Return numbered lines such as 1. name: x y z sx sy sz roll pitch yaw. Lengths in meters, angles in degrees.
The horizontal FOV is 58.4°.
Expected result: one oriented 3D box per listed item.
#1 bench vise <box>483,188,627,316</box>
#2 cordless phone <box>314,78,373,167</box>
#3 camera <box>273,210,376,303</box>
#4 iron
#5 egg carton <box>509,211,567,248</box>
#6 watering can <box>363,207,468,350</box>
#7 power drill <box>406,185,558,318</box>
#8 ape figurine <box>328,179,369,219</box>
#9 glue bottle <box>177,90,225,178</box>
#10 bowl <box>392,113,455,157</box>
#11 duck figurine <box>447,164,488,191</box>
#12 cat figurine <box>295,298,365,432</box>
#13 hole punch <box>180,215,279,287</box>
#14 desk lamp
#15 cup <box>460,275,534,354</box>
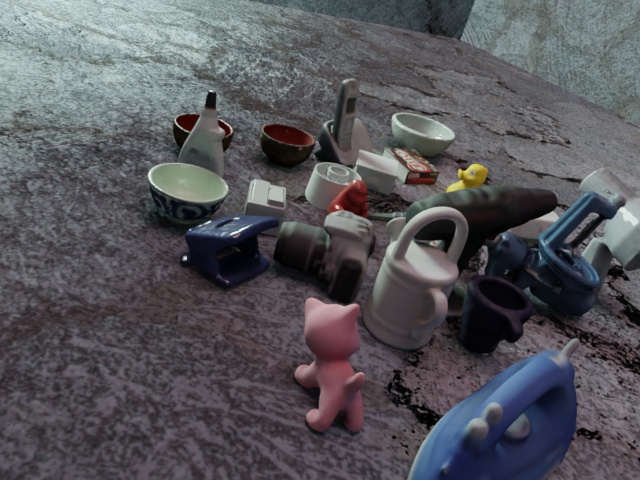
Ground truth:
1. bench vise: 0.369 0.011 0.904 0.208 0.220 0.121 9 30 -14
2. cordless phone: 0.070 -0.256 1.234 0.094 0.185 0.148 30 32 22
3. camera: 0.008 0.003 0.847 0.137 0.101 0.143 16 29 -2
4. iron: 0.186 0.188 0.586 0.259 0.141 0.118 -15 43 -44
5. egg carton: 0.420 -0.031 1.157 0.150 0.069 0.107 6 31 -19
6. watering can: 0.126 0.036 0.759 0.101 0.194 0.172 -9 38 -38
7. power drill: 0.217 0.011 0.835 0.230 0.208 0.075 2 33 -26
8. ape figurine: 0.054 -0.061 0.990 0.078 0.092 0.076 -3 35 -32
9. glue bottle: -0.191 -0.164 0.952 0.078 0.173 0.037 20 29 5
10. bowl: 0.250 -0.255 1.441 0.167 0.075 0.167 13 30 -7
11. duck figurine: 0.338 -0.122 1.251 0.104 0.086 0.077 12 30 -9
12. cat figurine: 0.018 0.125 0.627 0.067 0.118 0.127 3 32 -23
13. hole punch: -0.126 -0.002 0.795 0.101 0.091 0.109 31 32 22
14. desk lamp: 0.494 -0.003 1.001 0.118 0.213 0.202 -6 37 -35
15. cup: 0.235 0.117 0.781 0.092 0.095 0.117 10 30 -13
